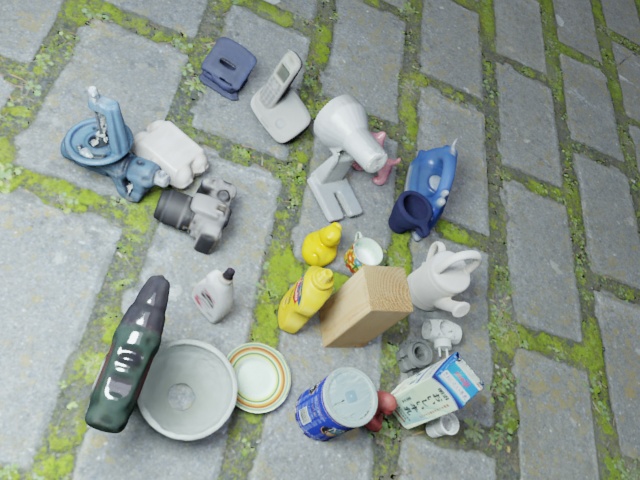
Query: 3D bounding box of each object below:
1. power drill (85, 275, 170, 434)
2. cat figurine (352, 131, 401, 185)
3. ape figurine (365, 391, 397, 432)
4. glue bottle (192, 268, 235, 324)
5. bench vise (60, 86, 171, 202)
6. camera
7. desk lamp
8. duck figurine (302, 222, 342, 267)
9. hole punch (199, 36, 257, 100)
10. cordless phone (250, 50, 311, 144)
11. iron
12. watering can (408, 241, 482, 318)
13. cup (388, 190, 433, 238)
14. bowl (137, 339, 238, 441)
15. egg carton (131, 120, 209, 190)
[{"bbox_3d":[-0.297,0.188,0.885,0.076,0.208,0.229,20,56,-14],"label":"power drill"},{"bbox_3d":[0.135,-0.210,1.382,0.128,0.117,0.067,32,53,-6],"label":"cat figurine"},{"bbox_3d":[0.113,0.317,1.087,0.076,0.092,0.078,47,53,5],"label":"ape figurine"},{"bbox_3d":[-0.181,0.088,1.022,0.078,0.173,0.037,48,53,6],"label":"glue bottle"},{"bbox_3d":[-0.367,-0.182,1.055,0.208,0.219,0.121,15,57,-18],"label":"bench vise"},{"bbox_3d":[-0.244,-0.067,1.124,0.137,0.100,0.143,21,56,-14],"label":"camera"},{"bbox_3d":[0.059,-0.181,1.268,0.118,0.213,0.203,-17,71,-32],"label":"desk lamp"},{"bbox_3d":[0.011,0.004,1.219,0.077,0.086,0.105,38,53,-2],"label":"duck figurine"},{"bbox_3d":[-0.214,-0.400,1.335,0.109,0.091,0.101,31,54,-7],"label":"hole punch"},{"bbox_3d":[-0.072,-0.324,1.303,0.094,0.184,0.147,-32,79,-36],"label":"cordless phone"},{"bbox_3d":[0.285,-0.129,1.395,0.119,0.141,0.258,23,55,-13],"label":"iron"},{"bbox_3d":[0.279,0.081,1.239,0.101,0.193,0.173,-20,73,-33],"label":"watering can"},{"bbox_3d":[0.208,-0.044,1.338,0.092,0.094,0.117,-14,69,-31],"label":"cup"},{"bbox_3d":[-0.227,0.257,0.964,0.168,0.074,0.167,12,58,-20],"label":"bowl"},{"bbox_3d":[-0.308,-0.175,1.174,0.150,0.069,0.107,40,53,-1],"label":"egg carton"}]
